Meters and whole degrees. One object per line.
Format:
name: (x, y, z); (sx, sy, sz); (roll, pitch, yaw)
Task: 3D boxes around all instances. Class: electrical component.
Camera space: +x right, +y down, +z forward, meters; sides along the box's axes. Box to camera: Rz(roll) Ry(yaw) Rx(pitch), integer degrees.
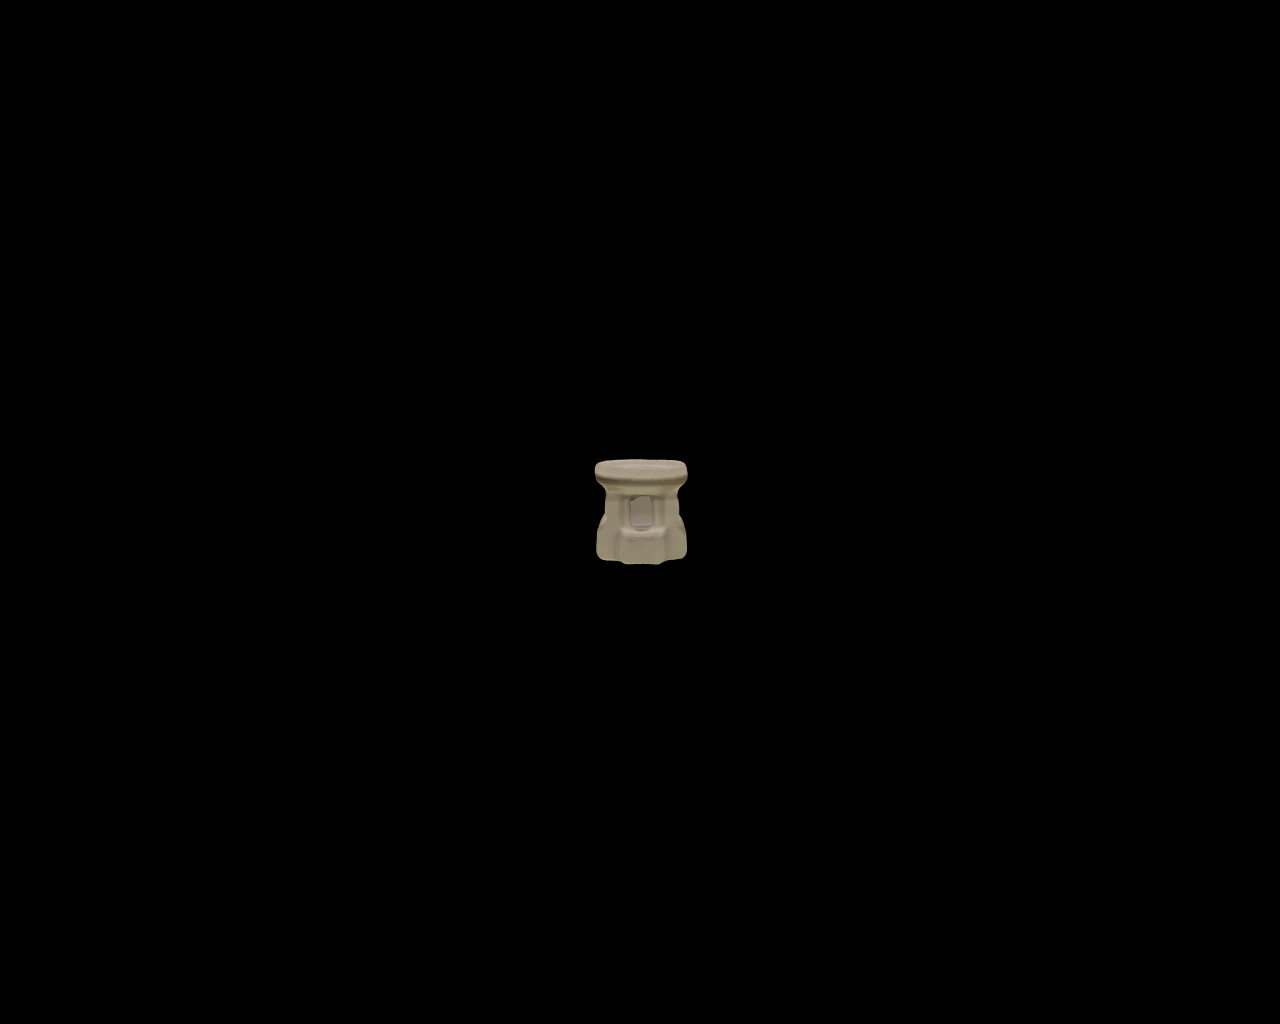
electrical component: (0.001, -0.003, 0.650); (0.058, 0.057, 0.078); (0, 9, 0)
